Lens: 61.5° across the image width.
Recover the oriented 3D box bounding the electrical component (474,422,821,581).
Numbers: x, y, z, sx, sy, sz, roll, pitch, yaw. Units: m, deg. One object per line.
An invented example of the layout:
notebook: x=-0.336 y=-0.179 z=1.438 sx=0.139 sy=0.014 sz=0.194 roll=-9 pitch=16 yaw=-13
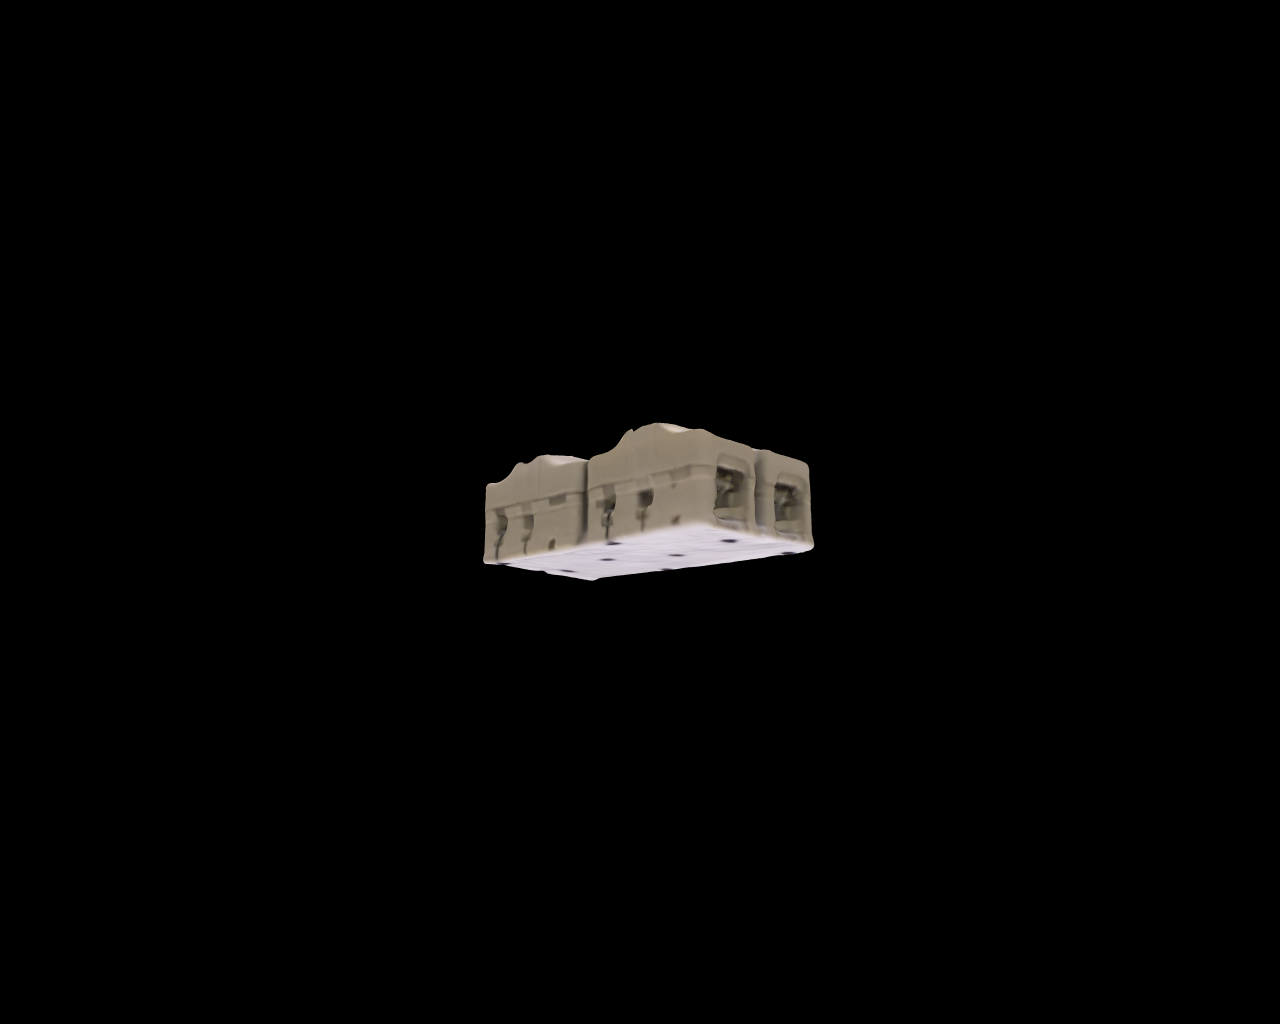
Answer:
electrical component: x=0.001 y=-0.003 z=0.650 sx=0.186 sy=0.060 sz=0.105 roll=-11 pitch=-16 yaw=42
